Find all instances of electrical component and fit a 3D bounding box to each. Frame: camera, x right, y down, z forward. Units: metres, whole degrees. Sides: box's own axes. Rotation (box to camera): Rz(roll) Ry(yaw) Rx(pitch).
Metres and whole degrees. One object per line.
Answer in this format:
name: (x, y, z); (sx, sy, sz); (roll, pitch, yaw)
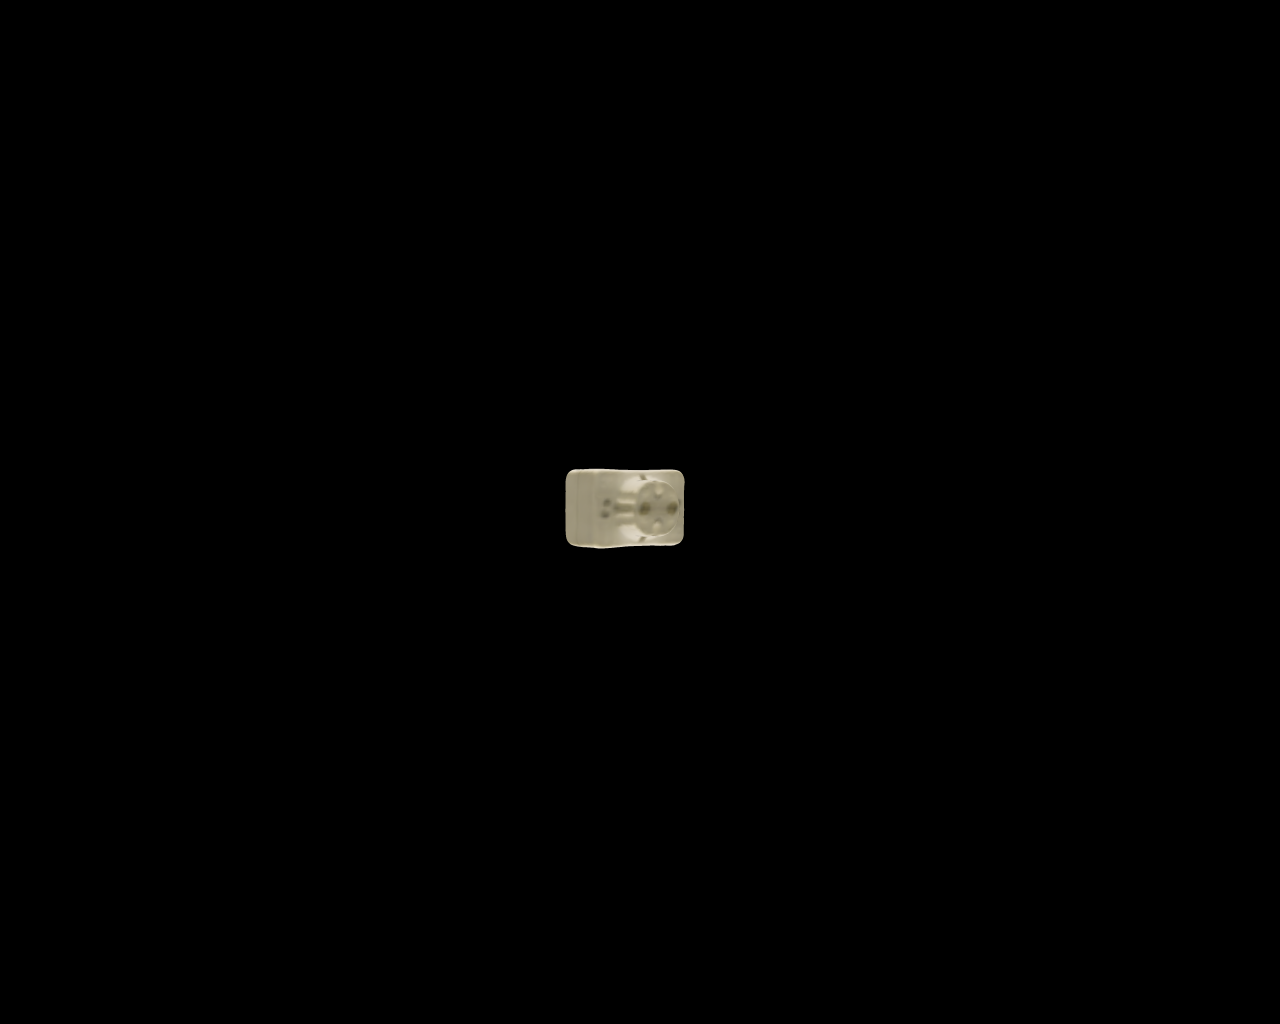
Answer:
electrical component: (0.001, -0.003, 0.650); (0.066, 0.047, 0.076); (0, 0, -32)
